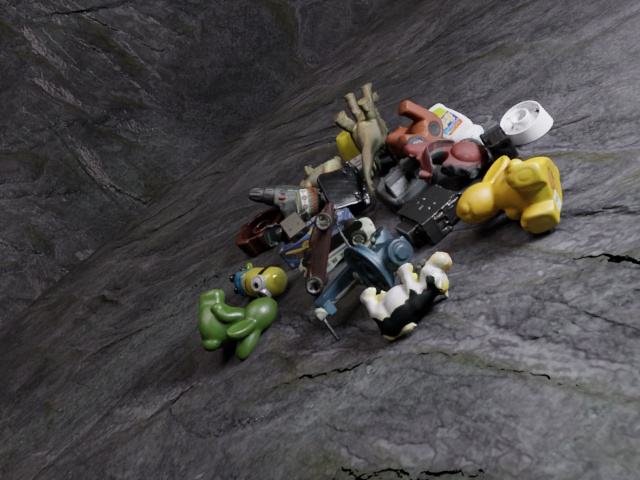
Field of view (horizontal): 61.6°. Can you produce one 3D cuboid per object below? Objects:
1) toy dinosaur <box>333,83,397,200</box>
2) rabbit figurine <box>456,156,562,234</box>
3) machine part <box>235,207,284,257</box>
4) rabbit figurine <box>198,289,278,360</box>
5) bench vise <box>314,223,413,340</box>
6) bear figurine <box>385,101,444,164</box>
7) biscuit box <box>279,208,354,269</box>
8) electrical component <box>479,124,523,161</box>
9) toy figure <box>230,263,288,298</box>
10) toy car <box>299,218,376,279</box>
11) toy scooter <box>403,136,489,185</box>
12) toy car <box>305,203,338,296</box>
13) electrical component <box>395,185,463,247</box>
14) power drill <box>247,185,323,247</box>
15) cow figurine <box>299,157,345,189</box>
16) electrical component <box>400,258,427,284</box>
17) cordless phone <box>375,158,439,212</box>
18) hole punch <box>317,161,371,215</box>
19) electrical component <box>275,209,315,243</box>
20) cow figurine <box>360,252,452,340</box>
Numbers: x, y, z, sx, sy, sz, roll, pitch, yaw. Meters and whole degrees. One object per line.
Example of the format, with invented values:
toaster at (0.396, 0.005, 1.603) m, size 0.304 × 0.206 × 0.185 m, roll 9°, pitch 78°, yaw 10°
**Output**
toy dinosaur at (0.133, -0.282, 1.444) m, size 0.105 × 0.198 × 0.471 m, roll -23°, pitch 28°, yaw 29°
rabbit figurine at (0.324, -0.087, 0.944) m, size 0.173 × 0.121 × 0.162 m, roll -21°, pitch 24°, yaw 34°
machine part at (-0.163, -0.028, 1.582) m, size 0.179 × 0.056 × 0.179 m, roll -29°, pitch 25°, yaw 15°
rabbit figurine at (-0.179, 0.175, 1.187) m, size 0.170 × 0.121 × 0.159 m, roll -16°, pitch 33°, yaw 11°
bench vise at (0.069, 0.065, 1.031) m, size 0.240 × 0.128 × 0.224 m, roll -43°, pitch 19°, yaw -18°
bear figurine at (0.212, -0.258, 1.334) m, size 0.196 × 0.132 × 0.120 m, roll -4°, pitch 82°, yaw 64°
biscuit box at (-0.003, -0.004, 1.312) m, size 0.203 × 0.062 × 0.059 m, roll -28°, pitch 27°, yaw 22°
electrical component at (0.374, -0.198, 1.126) m, size 0.048 × 0.074 × 0.119 m, roll -31°, pitch 23°, yaw 19°
toy figure at (-0.153, 0.101, 1.315) m, size 0.089 × 0.082 × 0.180 m, roll -52°, pitch 25°, yaw -23°
toy car at (0.038, 0.020, 1.227) m, size 0.202 × 0.056 × 0.074 m, roll -35°, pitch 31°, yaw 9°
toy scooter at (0.266, -0.165, 1.146) m, size 0.184 × 0.075 × 0.135 m, roll 9°, pitch 42°, yaw 10°
toy car at (0.000, 0.020, 1.138) m, size 0.053 × 0.202 × 0.089 m, roll 10°, pitch 12°, yaw 12°
electrical component at (0.221, -0.047, 1.091) m, size 0.134 × 0.058 × 0.115 m, roll -40°, pitch 22°, yaw -6°
power drill at (-0.103, -0.074, 1.481) m, size 0.232 × 0.085 × 0.207 m, roll -1°, pitch 37°, yaw 7°
cow figurine at (0.002, -0.183, 1.576) m, size 0.195 × 0.085 × 0.127 m, roll -30°, pitch 31°, yaw 50°
electrical component at (0.178, 0.072, 0.983) m, size 0.094 × 0.021 × 0.063 m, roll -48°, pitch 26°, yaw -17°
cordless phone at (0.187, -0.140, 1.297) m, size 0.146 × 0.088 × 0.184 m, roll -43°, pitch 14°, yaw -8°
hole punch at (0.058, -0.114, 1.362) m, size 0.116 × 0.092 × 0.142 m, roll -18°, pitch 63°, yaw -14°
electrical component at (-0.058, -0.033, 1.315) m, size 0.102 × 0.045 × 0.078 m, roll -43°, pitch 54°, yaw -3°
cow figurine at (0.160, 0.093, 0.906) m, size 0.167 × 0.068 × 0.098 m, roll -35°, pitch 55°, yaw 13°
